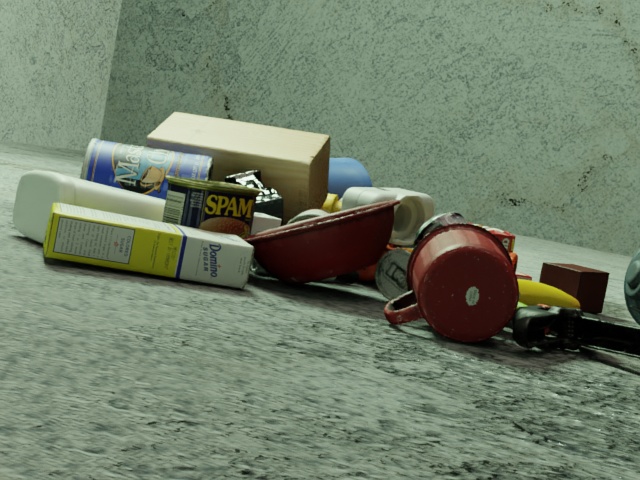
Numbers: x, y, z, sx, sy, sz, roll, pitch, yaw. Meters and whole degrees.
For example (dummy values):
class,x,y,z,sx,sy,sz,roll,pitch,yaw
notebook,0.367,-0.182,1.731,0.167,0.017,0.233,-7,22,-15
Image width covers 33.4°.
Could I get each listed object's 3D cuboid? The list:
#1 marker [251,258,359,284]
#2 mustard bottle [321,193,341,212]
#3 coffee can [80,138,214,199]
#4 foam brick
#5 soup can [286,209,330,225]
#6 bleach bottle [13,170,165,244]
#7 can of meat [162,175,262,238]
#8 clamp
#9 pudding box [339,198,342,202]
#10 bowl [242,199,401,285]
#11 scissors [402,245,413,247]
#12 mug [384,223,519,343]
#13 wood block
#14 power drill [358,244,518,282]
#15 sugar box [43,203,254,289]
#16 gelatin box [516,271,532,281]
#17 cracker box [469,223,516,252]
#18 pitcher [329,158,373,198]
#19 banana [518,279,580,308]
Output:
class,x,y,z,sx,sy,sz,roll,pitch,yaw
marker,-0.013,0.031,1.104,0.120,0.020,0.020,8,5,-27
mustard bottle,-0.052,-0.051,1.404,0.192,0.058,0.096,9,9,14
coffee can,-0.199,-0.056,1.228,0.140,0.103,0.103,9,5,-4
foam brick,0.299,0.057,1.262,0.053,0.051,0.078,15,7,40
soup can,-0.008,0.001,1.178,0.068,0.068,0.102,10,5,3
bleach bottle,-0.179,-0.019,1.095,0.250,0.068,0.103,9,4,-41
can of meat,-0.111,-0.016,1.057,0.058,0.084,0.101,13,5,36
clamp,0.220,0.077,0.910,0.120,0.039,0.171,12,5,6
pudding box,0.047,-0.021,1.424,0.090,0.039,0.113,13,44,44
bowl,0.005,0.006,1.030,0.162,0.055,0.162,-14,3,1
scissors,0.122,0.003,1.325,0.096,0.016,0.202,22,-18,2
mug,0.108,0.041,0.883,0.117,0.093,0.081,-20,8,5
wood block,-0.099,-0.088,1.311,0.206,0.090,0.090,10,31,14
power drill,0.129,0.029,1.223,0.188,0.057,0.184,8,8,12
sugar box,-0.154,0.006,0.952,0.176,0.048,0.093,13,4,-15
gelatin box,0.204,0.047,1.320,0.089,0.030,0.073,8,6,-26
cracker box,0.153,-0.001,1.539,0.213,0.072,0.164,6,7,-45
pitcher,-0.051,-0.073,1.657,0.242,0.145,0.149,2,-22,-43
banana,0.207,0.065,1.088,0.070,0.037,0.197,30,14,26
